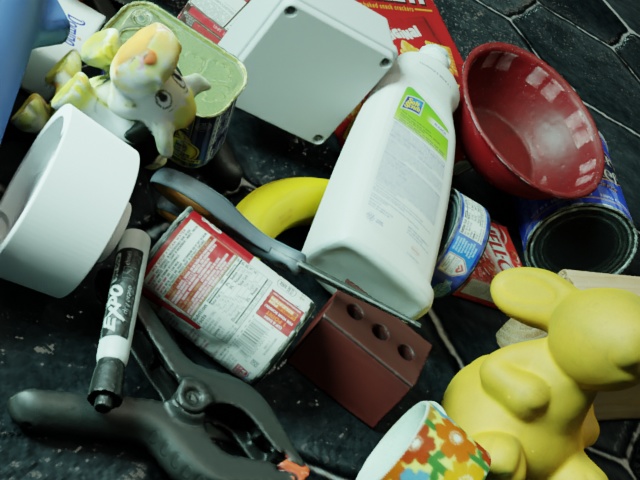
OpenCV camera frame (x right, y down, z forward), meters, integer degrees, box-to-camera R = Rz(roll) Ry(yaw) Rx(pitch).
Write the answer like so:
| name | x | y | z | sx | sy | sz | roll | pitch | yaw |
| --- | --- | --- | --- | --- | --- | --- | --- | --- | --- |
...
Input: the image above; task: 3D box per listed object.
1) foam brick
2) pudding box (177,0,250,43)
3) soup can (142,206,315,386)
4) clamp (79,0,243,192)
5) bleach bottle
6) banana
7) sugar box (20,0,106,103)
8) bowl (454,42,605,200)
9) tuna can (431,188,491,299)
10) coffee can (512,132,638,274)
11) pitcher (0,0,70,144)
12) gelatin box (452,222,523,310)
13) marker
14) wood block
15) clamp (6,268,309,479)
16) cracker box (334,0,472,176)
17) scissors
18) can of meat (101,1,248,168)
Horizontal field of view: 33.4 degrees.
| name | x | y | z | sx | sy | sz | roll | pitch | yaw |
| --- | --- | --- | --- | --- | --- | --- | --- | --- | --- |
| foam brick | 0.028 | 0.077 | 0.724 | 0.078 | 0.051 | 0.053 | 38 | 33 | -1 |
| pudding box | -0.073 | -0.194 | 0.967 | 0.090 | 0.039 | 0.113 | 38 | 35 | -6 |
| soup can | -0.062 | 0.036 | 0.672 | 0.102 | 0.069 | 0.068 | 37 | 33 | -2 |
| clamp | -0.114 | -0.131 | 0.853 | 0.210 | 0.036 | 0.164 | 35 | 35 | -8 |
| bleach bottle | 0.067 | -0.059 | 0.838 | 0.102 | 0.068 | 0.250 | 40 | 49 | -22 |
| banana | -0.014 | -0.015 | 0.815 | 0.197 | 0.037 | 0.069 | -23 | 93 | -51 |
| sugar box | -0.250 | -0.175 | 0.768 | 0.176 | 0.048 | 0.093 | 33 | 33 | -15 |
| bowl | 0.173 | -0.094 | 0.941 | 0.161 | 0.055 | 0.162 | 19 | 51 | -27 |
| tuna can | 0.098 | 0.003 | 0.850 | 0.033 | 0.086 | 0.086 | 29 | 34 | -18 |
| coffee can | 0.236 | -0.036 | 1.016 | 0.102 | 0.103 | 0.140 | 26 | 35 | -19 |
| pitcher | -0.246 | -0.093 | 0.605 | 0.243 | 0.149 | 0.145 | -94 | 165 | -45 |
| gelatin box | 0.140 | 0.016 | 0.926 | 0.073 | 0.030 | 0.089 | 19 | 38 | -28 |
| marker | -0.111 | 0.043 | 0.592 | 0.020 | 0.020 | 0.121 | 24 | 43 | -22 |
| wood block | 0.259 | 0.091 | 0.897 | 0.205 | 0.090 | 0.091 | 6 | 45 | -41 |
| clamp | -0.088 | 0.100 | 0.600 | 0.171 | 0.039 | 0.120 | 38 | 46 | 1 |
| cracker box | 0.064 | -0.162 | 0.990 | 0.163 | 0.072 | 0.214 | -8 | 70 | -48 |
| scissors | -0.032 | 0.002 | 0.688 | 0.202 | 0.016 | 0.096 | 21 | -18 | 26 |
| can of meat | -0.108 | -0.107 | 0.760 | 0.102 | 0.084 | 0.057 | 33 | 62 | 3 |
